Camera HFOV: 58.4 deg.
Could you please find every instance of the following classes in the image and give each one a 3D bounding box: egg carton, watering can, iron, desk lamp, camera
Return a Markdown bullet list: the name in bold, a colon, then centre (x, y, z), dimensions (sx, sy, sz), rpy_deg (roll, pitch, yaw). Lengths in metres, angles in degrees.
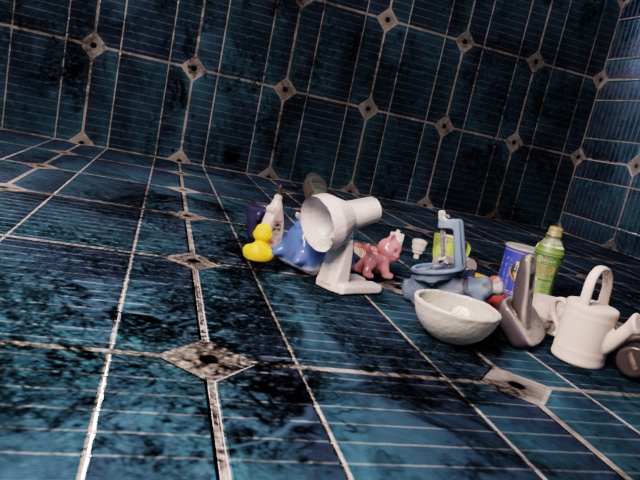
- **egg carton**: centre (0.531, 0.173, 1.305), dimensions (0.107, 0.069, 0.151), rpy_deg (15, 11, 15)
- **watering can**: centre (0.534, 0.146, 1.114), dimensions (0.172, 0.194, 0.101), rpy_deg (18, 13, 29)
- **iron**: centre (0.013, 0.005, 1.402), dimensions (0.259, 0.141, 0.118), rpy_deg (1, 16, -46)
- **desk lamp**: centre (0.051, 0.005, 1.252), dimensions (0.204, 0.213, 0.117), rpy_deg (3, 14, -39)
- **camera**: centre (0.612, 0.211, 1.117), dimensions (0.142, 0.101, 0.137), rpy_deg (21, 14, 39)

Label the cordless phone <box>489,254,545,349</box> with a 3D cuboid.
- **cordless phone**: centre (0.419, 0.118, 1.157), dimensions (0.093, 0.185, 0.148), rpy_deg (18, 13, 30)

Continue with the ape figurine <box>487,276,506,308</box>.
- **ape figurine**: centre (0.403, 0.128, 1.336), dimensions (0.078, 0.092, 0.076), rpy_deg (12, 11, 0)

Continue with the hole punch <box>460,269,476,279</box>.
- **hole punch**: centre (0.311, 0.105, 1.352), dimensions (0.101, 0.091, 0.109), rpy_deg (15, 11, 15)

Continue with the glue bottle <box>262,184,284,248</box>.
- **glue bottle**: centre (-0.121, -0.063, 1.516), dimensions (0.037, 0.173, 0.078), rpy_deg (18, 12, 28)

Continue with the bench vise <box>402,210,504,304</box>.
- **bench vise**: centre (0.301, 0.054, 1.261), dimensions (0.207, 0.220, 0.121), rpy_deg (12, 11, 0)

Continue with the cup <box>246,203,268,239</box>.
- **cup**: centre (-0.166, -0.045, 1.584), dimensions (0.091, 0.095, 0.118), rpy_deg (12, 11, 0)

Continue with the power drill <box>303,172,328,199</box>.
- **power drill**: centre (-0.027, -0.076, 1.591), dimensions (0.076, 0.208, 0.229), rpy_deg (10, 11, -12)

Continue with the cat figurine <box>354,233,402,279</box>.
- **cat figurine**: centre (0.159, 0.036, 1.469), dimensions (0.128, 0.118, 0.067), rpy_deg (4, 14, -38)

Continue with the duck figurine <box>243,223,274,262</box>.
- **duck figurine**: centre (-0.143, 0.003, 1.388), dimensions (0.077, 0.086, 0.105), rpy_deg (14, 11, 8)

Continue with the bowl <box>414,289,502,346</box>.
- **bowl**: centre (0.252, 0.154, 1.086), dimensions (0.167, 0.075, 0.167), rpy_deg (12, 11, -2)
